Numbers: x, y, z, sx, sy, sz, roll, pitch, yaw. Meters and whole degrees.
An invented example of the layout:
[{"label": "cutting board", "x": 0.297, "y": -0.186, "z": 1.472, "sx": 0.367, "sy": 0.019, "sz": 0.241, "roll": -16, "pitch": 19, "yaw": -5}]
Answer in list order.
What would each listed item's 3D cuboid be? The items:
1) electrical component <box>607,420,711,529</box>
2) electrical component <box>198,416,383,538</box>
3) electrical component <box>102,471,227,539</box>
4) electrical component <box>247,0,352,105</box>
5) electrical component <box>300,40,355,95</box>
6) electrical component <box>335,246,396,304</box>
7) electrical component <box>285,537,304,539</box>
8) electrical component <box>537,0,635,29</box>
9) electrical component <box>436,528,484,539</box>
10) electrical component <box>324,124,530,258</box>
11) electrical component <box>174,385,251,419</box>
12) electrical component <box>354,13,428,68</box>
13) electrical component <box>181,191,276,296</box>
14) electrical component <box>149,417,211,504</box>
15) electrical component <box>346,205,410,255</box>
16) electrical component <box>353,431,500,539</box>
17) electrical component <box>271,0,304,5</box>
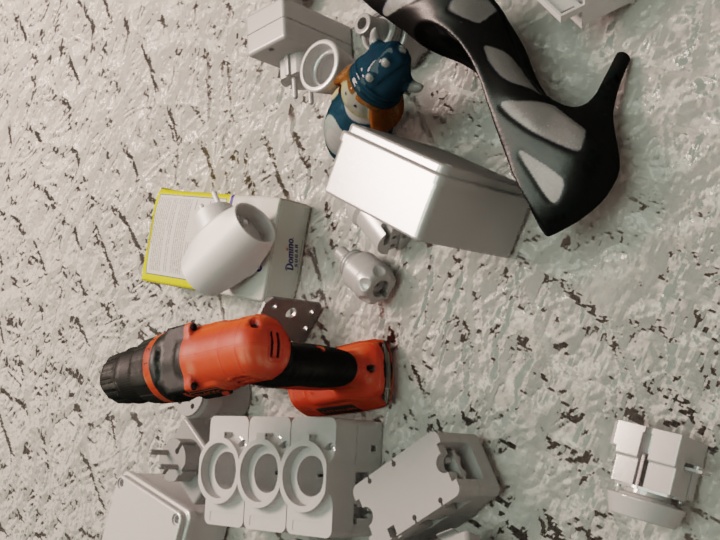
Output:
[{"label": "electrical component", "x": 0.181, "y": 0.127, "z": 0.665, "sx": 0.066, "sy": 0.048, "sz": 0.055, "roll": 9, "pitch": 80, "yaw": 44}, {"label": "electrical component", "x": -0.059, "y": 0.165, "z": 0.872, "sx": 0.150, "sy": 0.062, "sz": 0.089, "roll": -6, "pitch": 77, "yaw": 43}, {"label": "electrical component", "x": -0.181, "y": 0.251, "z": 0.974, "sx": 0.109, "sy": 0.056, "sz": 0.108, "roll": 17, "pitch": 93, "yaw": 44}, {"label": "electrical component", "x": -0.050, "y": -0.179, "z": 0.921, "sx": 0.047, "sy": 0.083, "sz": 0.075, "roll": -17, "pitch": 70, "yaw": 40}, {"label": "electrical component", "x": -0.012, "y": -0.160, "z": 0.893, "sx": 0.044, "sy": 0.065, "sz": 0.044, "roll": -11, "pitch": 74, "yaw": 41}, {"label": "electrical component", "x": 0.000, "y": 0.000, "z": 0.870, "sx": 0.061, "sy": 0.035, "sz": 0.035, "roll": 42, "pitch": 110, "yaw": 43}, {"label": "electrical component", "x": -0.036, "y": 0.235, "z": 0.840, "sx": 0.077, "sy": 0.065, "sz": 0.047, "roll": -14, "pitch": 69, "yaw": 10}, {"label": "electrical component", "x": 0.140, "y": -0.235, "z": 0.758, "sx": 0.079, "sy": 0.063, "sz": 0.121, "roll": -27, "pitch": 54, "yaw": -10}, {"label": "electrical component", "x": 0.045, "y": 0.232, "z": 0.757, "sx": 0.121, "sy": 0.079, "sz": 0.063, "roll": -32, "pitch": 39, "yaw": 35}, {"label": "electrical component", "x": 0.050, "y": -0.057, "z": 0.783, "sx": 0.109, "sy": 0.109, "sz": 0.056, "roll": 31, "pitch": 105, "yaw": 43}, {"label": "electrical component", "x": -0.132, "y": 0.111, "z": 0.957, "sx": 0.045, "sy": 0.055, "sz": 0.045, "roll": -11, "pitch": 74, "yaw": 40}, {"label": "electrical component", "x": 0.023, "y": -0.189, "z": 0.869, "sx": 0.043, "sy": 0.062, "sz": 0.043, "roll": -11, "pitch": 74, "yaw": 42}, {"label": "electrical component", "x": -0.119, "y": -0.031, "z": 0.921, "sx": 0.077, "sy": 0.044, "sz": 0.079, "roll": -41, "pitch": 58, "yaw": 28}, {"label": "electrical component", "x": -0.151, "y": 0.168, "z": 0.948, "sx": 0.065, "sy": 0.077, "sz": 0.047, "roll": 46, "pitch": 113, "yaw": 39}, {"label": "electrical component", "x": 0.017, "y": -0.041, "z": 0.860, "sx": 0.040, "sy": 0.040, "sz": 0.046, "roll": -50, "pitch": 57, "yaw": 24}, {"label": "electrical component", "x": 0.050, "y": 0.159, "z": 0.774, "sx": 0.089, "sy": 0.056, "sz": 0.050, "roll": -41, "pitch": 56, "yaw": 30}, {"label": "electrical component", "x": -0.066, "y": -0.260, "z": 0.978, "sx": 0.066, "sy": 0.047, "sz": 0.076, "roll": 30, "pitch": 102, "yaw": 43}]
